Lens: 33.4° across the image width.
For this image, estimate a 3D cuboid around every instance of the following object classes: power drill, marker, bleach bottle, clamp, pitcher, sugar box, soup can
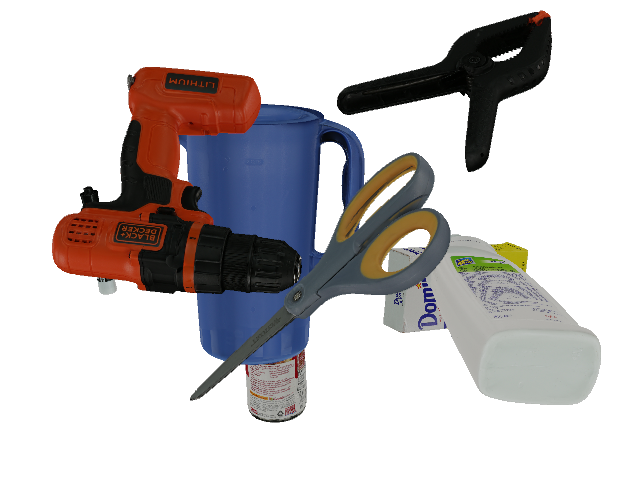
[{"bbox_3d":[-0.096,-0.045,0.819,0.184,0.187,0.057,7,-35,3],"label":"power drill"},{"bbox_3d":[-0.239,0.000,1.149,0.020,0.121,0.020,-6,21,2],"label":"marker"},{"bbox_3d":[0.155,0.053,0.943,0.102,0.068,0.251,4,21,-9],"label":"bleach bottle"},{"bbox_3d":[0.142,-0.139,0.944,0.209,0.036,0.165,-32,45,-20],"label":"clamp"},{"bbox_3d":[-0.053,-0.009,1.029,0.144,0.243,0.149,-11,19,-36],"label":"pitcher"},{"bbox_3d":[0.160,0.054,1.249,0.175,0.093,0.048,-4,14,-33],"label":"sugar box"},{"bbox_3d":[-0.050,0.143,1.192,0.068,0.102,0.068,-2,25,1],"label":"soup can"}]

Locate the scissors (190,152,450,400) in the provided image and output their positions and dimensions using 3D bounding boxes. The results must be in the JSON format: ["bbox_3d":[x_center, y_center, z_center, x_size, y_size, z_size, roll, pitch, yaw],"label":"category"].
[{"bbox_3d":[0.003,0.037,0.608,0.016,0.202,0.096,36,5,-34],"label":"scissors"}]
